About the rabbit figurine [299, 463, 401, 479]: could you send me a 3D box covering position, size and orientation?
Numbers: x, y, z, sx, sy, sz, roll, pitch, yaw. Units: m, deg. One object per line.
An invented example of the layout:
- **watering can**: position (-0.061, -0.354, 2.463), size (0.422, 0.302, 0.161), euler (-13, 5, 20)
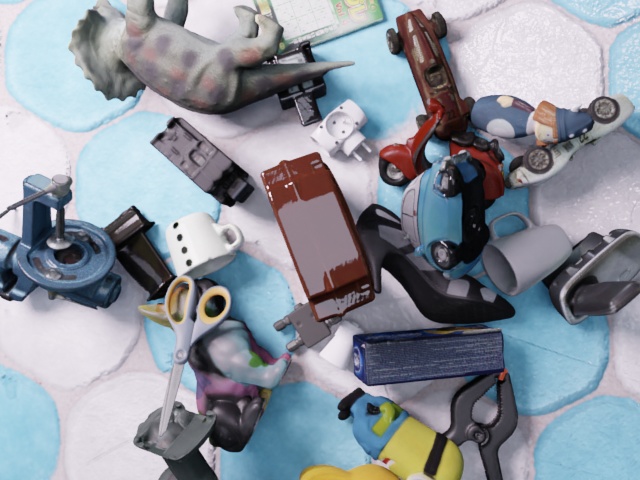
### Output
- **rabbit figurine**: position (0.035, 0.379, 0.741), size (0.162, 0.121, 0.173), euler (41, 75, 12)

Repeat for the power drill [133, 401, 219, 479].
- **power drill**: position (-0.135, 0.308, 0.683), size (0.232, 0.086, 0.207), euler (4, 129, 35)

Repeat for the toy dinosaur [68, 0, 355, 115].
- **toy dinosaur**: position (-0.173, -0.245, 0.741), size (0.405, 0.131, 0.192), euler (26, 113, 4)

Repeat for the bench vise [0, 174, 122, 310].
- **bench vise**: position (-0.366, -0.004, 0.709), size (0.224, 0.129, 0.240), euler (30, 133, 3)

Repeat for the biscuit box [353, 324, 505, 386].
- **biscuit box**: position (0.148, 0.156, 0.743), size (0.203, 0.059, 0.062), euler (-3, 89, -11)

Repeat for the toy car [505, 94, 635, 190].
- **toy car**: position (0.349, -0.135, 0.763), size (0.202, 0.073, 0.056), euler (-38, 87, -1)

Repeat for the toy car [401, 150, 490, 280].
- **toy car**: position (0.155, -0.034, 0.702), size (0.103, 0.109, 0.161), euler (7, 114, 40)

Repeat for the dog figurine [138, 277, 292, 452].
- **dog figurine**: position (-0.158, 0.163, 0.746), size (0.219, 0.108, 0.191), euler (29, 90, 7)

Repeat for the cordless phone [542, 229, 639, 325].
- **cordless phone**: position (0.383, 0.044, 0.700), size (0.146, 0.184, 0.089), euler (-40, 83, -1)

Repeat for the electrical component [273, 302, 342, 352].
- **electrical component**: position (-0.017, 0.120, 0.784), size (0.094, 0.021, 0.063), euler (-31, 87, 0)

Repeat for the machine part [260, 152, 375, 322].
- **machine part**: position (-0.001, -0.002, 0.700), size (0.087, 0.201, 0.201), euler (-23, 87, -2)

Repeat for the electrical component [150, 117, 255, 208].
- **electrical component**: position (-0.155, -0.104, 0.752), size (0.134, 0.115, 0.058), euler (41, 93, 3)

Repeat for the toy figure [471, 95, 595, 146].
- **toy figure**: position (0.281, -0.158, 0.717), size (0.155, 0.064, 0.057), euler (24, 98, 40)

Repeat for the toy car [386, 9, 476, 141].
- **toy car**: position (0.164, -0.243, 0.785), size (0.089, 0.053, 0.202), euler (-18, 88, 3)

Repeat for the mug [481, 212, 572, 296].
- **mug**: position (0.291, 0.011, 0.761), size (0.107, 0.081, 0.109), euler (-22, 80, -11)

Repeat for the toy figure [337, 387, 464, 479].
- **toy figure**: position (0.109, 0.271, 0.730), size (0.180, 0.082, 0.089), euler (39, 87, 25)

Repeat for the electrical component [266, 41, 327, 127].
- **electrical component**: position (-0.027, -0.222, 0.788), size (0.075, 0.048, 0.119), euler (-23, 87, 1)

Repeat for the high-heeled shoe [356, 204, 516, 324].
- **high-heeled shoe**: position (0.165, 0.034, 0.777), size (0.249, 0.086, 0.145), euler (15, 56, -16)

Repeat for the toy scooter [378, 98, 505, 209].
- **toy scooter**: position (0.178, -0.120, 0.743), size (0.184, 0.075, 0.135), euler (17, 125, 6)

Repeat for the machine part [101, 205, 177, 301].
- **machine part**: position (-0.262, 0.022, 0.787), size (0.084, 0.039, 0.139), euler (-34, 86, -6)
